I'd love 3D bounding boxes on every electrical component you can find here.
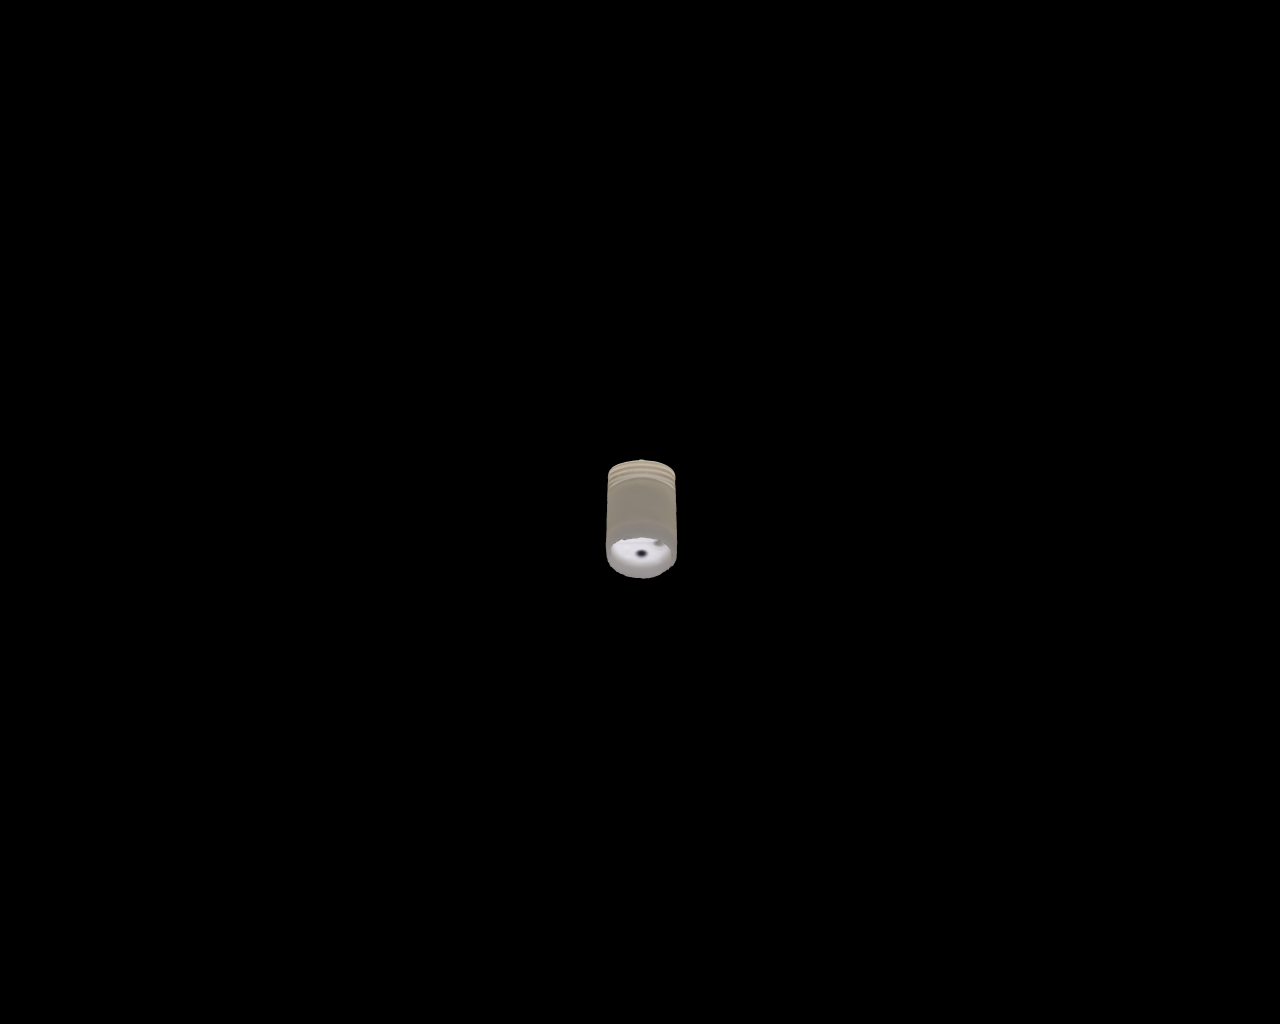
[{"bbox_3d":[0.001,-0.003,0.650,0.043,0.081,0.043,0,-40,0],"label":"electrical component"}]
